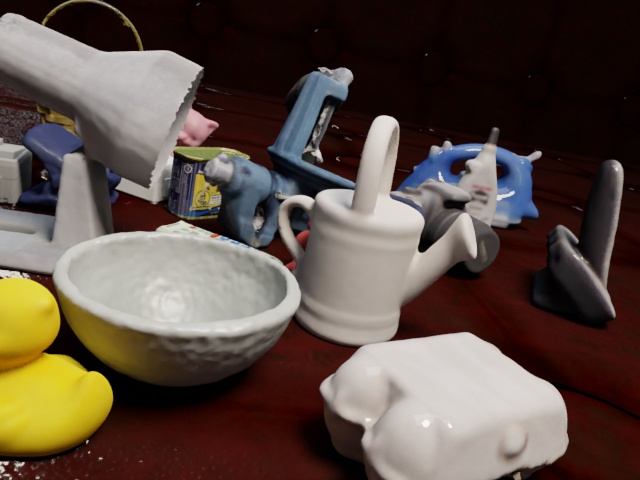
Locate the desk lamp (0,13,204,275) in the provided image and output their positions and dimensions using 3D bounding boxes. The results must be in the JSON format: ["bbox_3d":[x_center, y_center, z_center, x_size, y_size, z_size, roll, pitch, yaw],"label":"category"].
[{"bbox_3d":[-0.218,-0.079,0.516,0.203,0.213,0.118,9,18,-8],"label":"desk lamp"}]

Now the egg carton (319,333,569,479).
[{"bbox_3d":[0.080,0.112,0.363,0.151,0.069,0.107,-1,22,-33],"label":"egg carton"}]

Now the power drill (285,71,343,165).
[{"bbox_3d":[-0.016,-0.150,0.862,0.076,0.208,0.229,6,19,-16],"label":"power drill"}]

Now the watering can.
[{"bbox_3d":[0.049,-0.012,0.512,0.173,0.194,0.101,9,18,-7],"label":"watering can"}]

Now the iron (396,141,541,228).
[{"bbox_3d":[0.270,-0.114,1.039,0.258,0.141,0.118,11,18,-3],"label":"iron"}]

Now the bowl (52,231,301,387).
[{"bbox_3d":[-0.101,0.055,0.410,0.167,0.075,0.167,11,18,-3],"label":"bowl"}]

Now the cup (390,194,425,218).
[{"bbox_3d":[0.070,-0.002,0.656,0.091,0.095,0.118,22,21,28],"label":"cup"}]

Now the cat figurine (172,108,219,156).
[{"bbox_3d":[-0.239,-0.178,0.950,0.127,0.118,0.067,15,19,11],"label":"cat figurine"}]

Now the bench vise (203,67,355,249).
[{"bbox_3d":[-0.028,-0.100,0.685,0.121,0.220,0.208,22,21,29],"label":"bench vise"}]

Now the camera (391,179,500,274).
[{"bbox_3d":[0.156,-0.018,0.748,0.144,0.101,0.136,0,21,-31],"label":"camera"}]

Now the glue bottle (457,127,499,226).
[{"bbox_3d":[0.263,-0.100,0.942,0.078,0.173,0.037,8,19,-12],"label":"glue bottle"}]

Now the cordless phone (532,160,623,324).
[{"bbox_3d":[0.324,-0.007,0.684,0.094,0.185,0.148,15,19,11],"label":"cordless phone"}]

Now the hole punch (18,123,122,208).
[{"bbox_3d":[-0.294,-0.087,0.689,0.101,0.091,0.108,9,18,-8],"label":"hole punch"}]

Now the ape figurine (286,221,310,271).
[{"bbox_3d":[0.006,0.002,0.607,0.076,0.092,0.078,10,18,-4],"label":"ape figurine"}]

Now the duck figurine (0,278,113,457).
[{"bbox_3d":[-0.167,0.065,0.322,0.104,0.086,0.077,14,18,8],"label":"duck figurine"}]
